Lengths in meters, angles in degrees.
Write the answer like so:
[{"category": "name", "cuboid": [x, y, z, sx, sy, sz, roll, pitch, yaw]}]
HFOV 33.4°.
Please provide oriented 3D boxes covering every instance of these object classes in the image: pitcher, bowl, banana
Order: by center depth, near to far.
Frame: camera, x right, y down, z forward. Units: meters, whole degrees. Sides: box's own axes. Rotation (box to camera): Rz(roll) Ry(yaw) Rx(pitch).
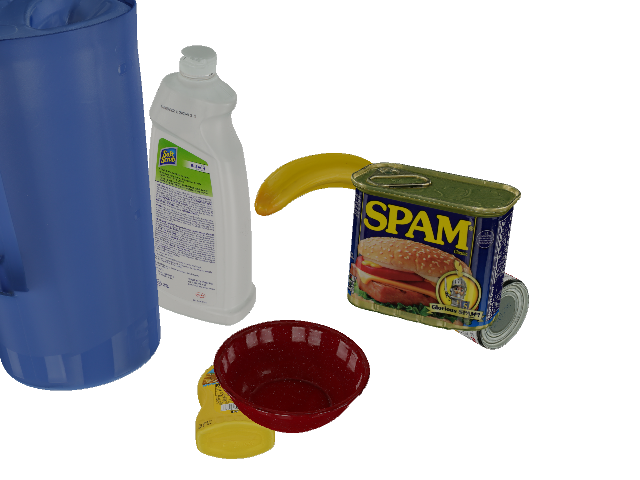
[{"category": "pitcher", "cuboid": [-0.174, -0.027, 0.671, 0.149, 0.243, 0.145, -10, 25, -14]}, {"category": "bowl", "cuboid": [-0.030, 0.150, 1.112, 0.162, 0.055, 0.162, 2, 31, -2]}, {"category": "banana", "cuboid": [0.002, -0.063, 1.137, 0.197, 0.037, 0.070, -7, 47, -38]}]

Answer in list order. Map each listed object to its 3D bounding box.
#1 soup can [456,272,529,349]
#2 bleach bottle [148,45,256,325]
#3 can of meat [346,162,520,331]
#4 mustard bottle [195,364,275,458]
[{"category": "soup can", "cuboid": [0.127, 0.046, 0.957, 0.068, 0.068, 0.102, 0, 21, -45]}, {"category": "bleach bottle", "cuboid": [-0.104, -0.049, 0.953, 0.103, 0.251, 0.068, 14, 33, 14]}, {"category": "can of meat", "cuboid": [0.068, 0.004, 0.669, 0.102, 0.084, 0.057, 13, 22, 23]}, {"category": "mustard bottle", "cuboid": [-0.109, 0.199, 1.359, 0.096, 0.058, 0.191, -4, 26, -3]}]
